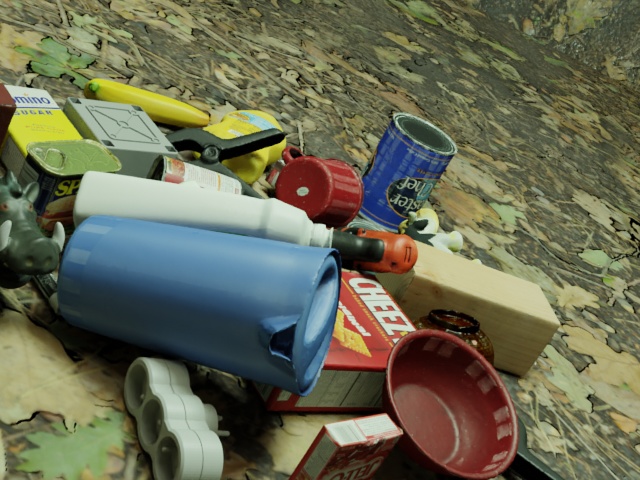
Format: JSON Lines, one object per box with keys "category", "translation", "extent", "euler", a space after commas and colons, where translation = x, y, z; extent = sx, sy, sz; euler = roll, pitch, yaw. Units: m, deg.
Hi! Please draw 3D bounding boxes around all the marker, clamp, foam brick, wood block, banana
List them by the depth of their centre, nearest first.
{"category": "marker", "translation": [-0.273, 0.027, 1.029], "extent": [0.020, 0.020, 0.121], "euler": [-1, 39, -47]}
{"category": "clamp", "translation": [0.194, 0.223, 1.124], "extent": [0.164, 0.036, 0.210], "euler": [14, 27, -13]}
{"category": "foam brick", "translation": [-0.369, -0.129, 1.147], "extent": [0.052, 0.078, 0.051], "euler": [6, 36, -40]}
{"category": "wood block", "translation": [0.175, 0.082, 1.307], "extent": [0.205, 0.090, 0.091], "euler": [19, 27, -20]}
{"category": "clamp", "translation": [-0.127, -0.108, 1.337], "extent": [0.171, 0.039, 0.120], "euler": [19, 55, 5]}
{"category": "banana", "translation": [-0.239, -0.179, 1.408], "extent": [0.197, 0.037, 0.070], "euler": [10, 15, -45]}

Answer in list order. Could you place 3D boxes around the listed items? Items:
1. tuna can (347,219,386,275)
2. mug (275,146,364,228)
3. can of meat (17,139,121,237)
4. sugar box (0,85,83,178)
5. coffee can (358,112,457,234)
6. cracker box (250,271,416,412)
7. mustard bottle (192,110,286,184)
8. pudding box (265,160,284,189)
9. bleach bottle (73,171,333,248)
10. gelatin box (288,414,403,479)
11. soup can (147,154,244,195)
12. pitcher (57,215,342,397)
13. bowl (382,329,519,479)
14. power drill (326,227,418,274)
{"category": "tuna can", "translation": [0.063, 0.011, 1.386], "extent": [0.086, 0.034, 0.086], "euler": [24, 26, -13]}
{"category": "mug", "translation": [-0.010, -0.070, 1.326], "extent": [0.117, 0.093, 0.081], "euler": [59, 20, 16]}
{"category": "can of meat", "translation": [-0.267, -0.053, 1.105], "extent": [0.057, 0.084, 0.101], "euler": [42, 28, 24]}
{"category": "sugar box", "translation": [-0.321, -0.114, 1.206], "extent": [0.093, 0.048, 0.176], "euler": [1, 38, -44]}
{"category": "coffee can", "translation": [0.115, -0.094, 1.506], "extent": [0.102, 0.140, 0.103], "euler": [23, 26, -13]}
{"category": "cracker box", "translation": [0.007, 0.100, 1.122], "extent": [0.213, 0.072, 0.164], "euler": [7, 33, -39]}
{"category": "mustard bottle", "translation": [-0.098, -0.136, 1.460], "extent": [0.096, 0.058, 0.191], "euler": [26, 25, 5]}
{"category": "pudding box", "translation": [-0.007, -0.065, 1.437], "extent": [0.090, 0.039, 0.113], "euler": [42, 18, 27]}
{"category": "bleach bottle", "translation": [-0.113, -0.010, 1.068], "extent": [0.251, 0.102, 0.068], "euler": [7, 60, 4]}
{"category": "gelatin box", "translation": [0.024, 0.196, 0.964], "extent": [0.089, 0.073, 0.030], "euler": [1, 39, -47]}
{"category": "soup can", "translation": [-0.148, -0.052, 1.245], "extent": [0.102, 0.069, 0.068], "euler": [18, 28, -24]}
{"category": "pitcher", "translation": [-0.105, 0.049, 0.976], "extent": [0.243, 0.149, 0.145], "euler": [12, 60, 14]}
{"category": "bowl", "translation": [0.117, 0.170, 1.051], "extent": [0.162, 0.055, 0.162], "euler": [22, 46, -25]}
{"category": "power drill", "translation": [-0.008, 0.002, 1.229], "extent": [0.187, 0.057, 0.185], "euler": [7, -3, -36]}
